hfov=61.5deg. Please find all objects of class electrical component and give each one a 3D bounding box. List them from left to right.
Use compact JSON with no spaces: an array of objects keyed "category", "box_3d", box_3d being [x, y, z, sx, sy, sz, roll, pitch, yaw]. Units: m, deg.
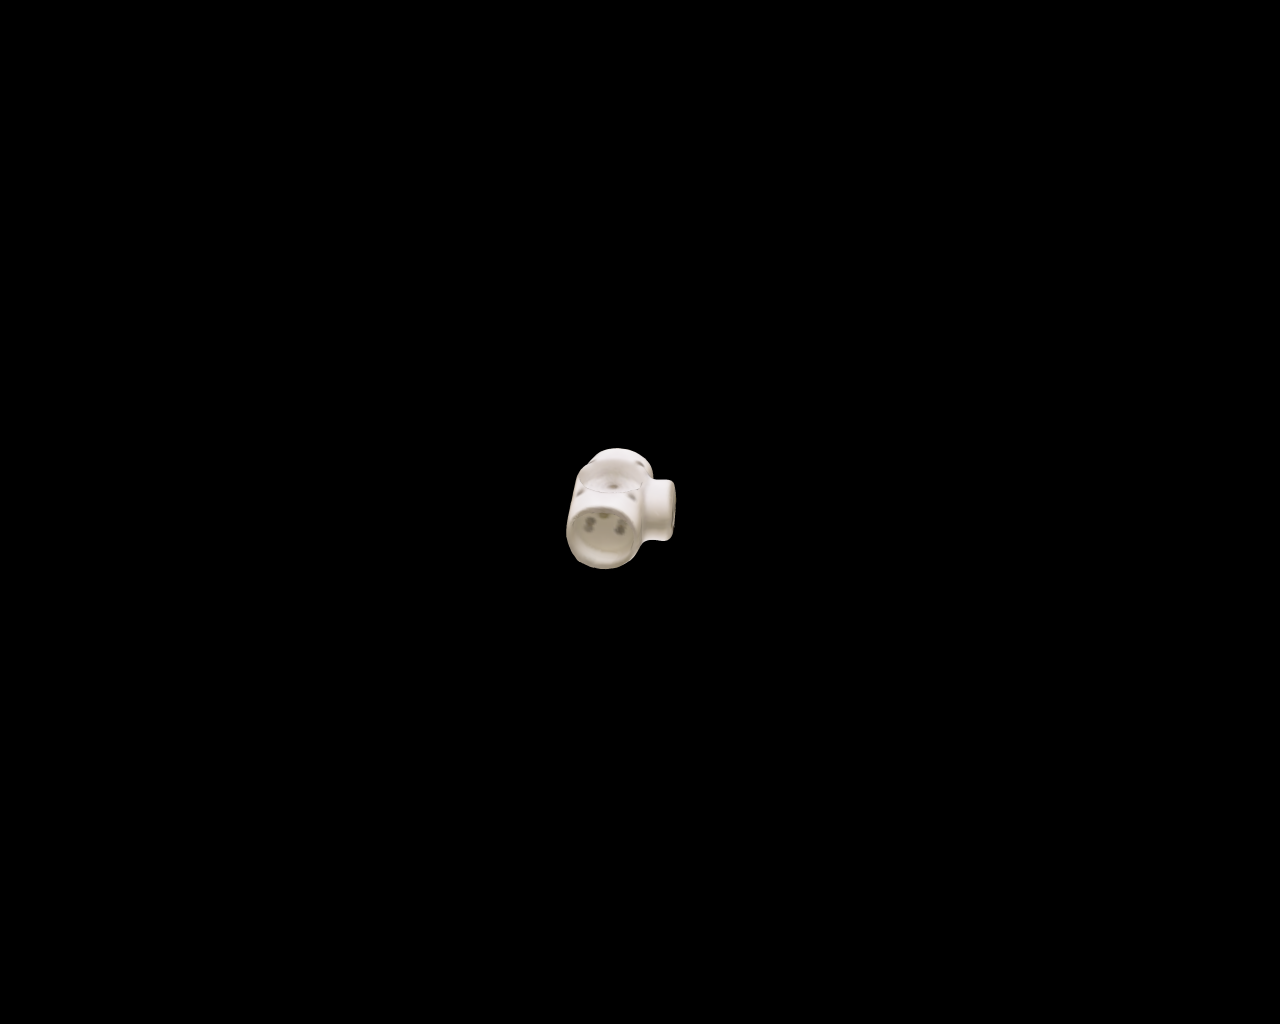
[{"category":"electrical component","box_3d":[0.001,-0.003,0.650,0.079,0.044,0.077,4,30,7]}]
